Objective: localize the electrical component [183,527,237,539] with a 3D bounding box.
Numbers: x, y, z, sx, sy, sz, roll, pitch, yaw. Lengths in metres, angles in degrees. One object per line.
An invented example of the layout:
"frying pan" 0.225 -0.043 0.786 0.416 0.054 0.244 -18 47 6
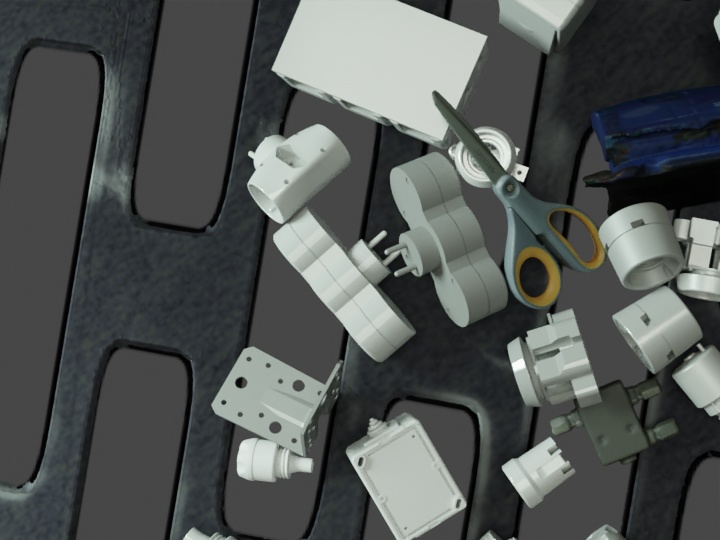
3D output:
"electrical component" -0.119 0.240 0.897 0.062 0.043 0.043 34 94 10

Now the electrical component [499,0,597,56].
"electrical component" 0.145 -0.213 0.837 0.062 0.096 0.061 36 95 8

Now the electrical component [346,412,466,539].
"electrical component" 0.032 0.158 0.860 0.062 0.061 0.096 -31 93 -6

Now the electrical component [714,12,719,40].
"electrical component" 0.332 -0.177 0.803 0.113 0.057 0.078 -17 85 -20

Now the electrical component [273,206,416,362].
"electrical component" 0.000 0.000 0.878 0.074 0.052 0.138 -41 82 6

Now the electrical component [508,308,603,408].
"electrical component" 0.151 0.074 0.846 0.057 0.058 0.078 -18 53 11

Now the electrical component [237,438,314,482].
"electrical component" -0.070 0.159 0.895 0.061 0.035 0.035 5 89 7

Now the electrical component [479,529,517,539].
"electrical component" 0.097 0.244 0.860 0.081 0.043 0.043 -45 82 6

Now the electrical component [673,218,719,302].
"electrical component" 0.274 -0.007 0.837 0.066 0.048 0.055 11 83 9

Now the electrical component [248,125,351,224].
"electrical component" -0.061 -0.087 0.891 0.077 0.043 0.079 -43 52 -15

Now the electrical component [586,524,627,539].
"electrical component" 0.202 0.235 0.843 0.062 0.043 0.043 45 96 6

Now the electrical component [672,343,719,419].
"electrical component" 0.279 0.094 0.835 0.040 0.040 0.078 -39 83 6

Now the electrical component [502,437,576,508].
"electrical component" 0.143 0.160 0.858 0.046 0.040 0.040 -35 83 1

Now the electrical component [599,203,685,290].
"electrical component" 0.218 -0.017 0.830 0.055 0.055 0.047 -19 58 8

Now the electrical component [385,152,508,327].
"electrical component" 0.056 -0.018 0.855 0.074 0.052 0.138 -23 87 -18

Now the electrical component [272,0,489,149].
"electrical component" 0.019 -0.169 0.874 0.150 0.062 0.089 24 92 9

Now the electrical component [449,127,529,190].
"electrical component" 0.102 -0.088 0.862 0.066 0.055 0.048 21 92 9

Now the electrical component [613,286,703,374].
"electrical component" 0.233 0.045 0.838 0.047 0.055 0.055 -35 83 3
